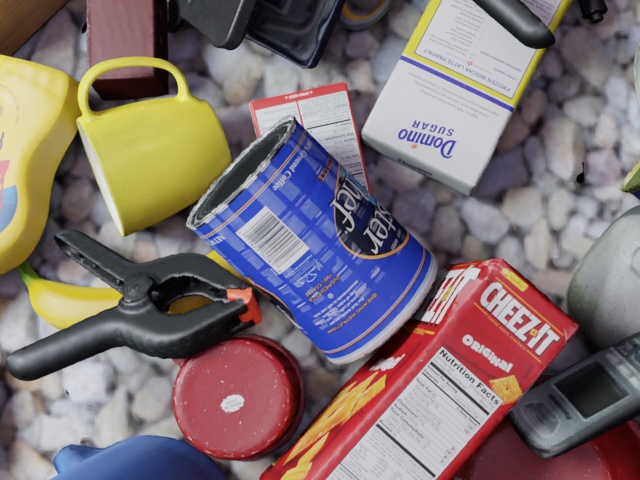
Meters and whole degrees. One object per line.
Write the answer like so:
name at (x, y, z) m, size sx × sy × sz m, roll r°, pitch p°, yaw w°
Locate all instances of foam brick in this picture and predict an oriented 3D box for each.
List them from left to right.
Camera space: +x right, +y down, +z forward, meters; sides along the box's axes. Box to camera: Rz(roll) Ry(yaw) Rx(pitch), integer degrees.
foam brick at (-0.141, -0.148, 0.787) m, size 0.051 × 0.053 × 0.078 m, roll -2°, pitch 83°, yaw 1°

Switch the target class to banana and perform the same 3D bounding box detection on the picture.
banana at (-0.125, 0.034, 0.772) m, size 0.198 × 0.037 × 0.069 m, roll -7°, pitch 83°, yaw 1°

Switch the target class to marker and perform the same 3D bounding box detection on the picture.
marker at (0.193, -0.221, 0.805) m, size 0.020 × 0.020 × 0.121 m, roll -14°, pitch 83°, yaw -1°

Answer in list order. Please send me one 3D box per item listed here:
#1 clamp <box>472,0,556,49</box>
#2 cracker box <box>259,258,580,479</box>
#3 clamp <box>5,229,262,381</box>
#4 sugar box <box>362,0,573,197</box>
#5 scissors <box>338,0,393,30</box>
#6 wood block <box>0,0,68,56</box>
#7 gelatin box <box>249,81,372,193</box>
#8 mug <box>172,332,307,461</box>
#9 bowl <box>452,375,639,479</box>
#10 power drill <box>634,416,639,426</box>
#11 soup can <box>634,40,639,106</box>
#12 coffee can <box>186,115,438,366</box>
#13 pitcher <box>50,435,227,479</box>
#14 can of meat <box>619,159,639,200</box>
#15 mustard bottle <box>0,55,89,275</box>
clamp at (0.086, -0.214, 0.759) m, size 0.210 × 0.036 × 0.164 m, roll 4°, pitch 75°, yaw 17°
cracker box at (0.053, 0.111, 0.692) m, size 0.072 × 0.164 × 0.213 m, roll 41°, pitch 86°, yaw -2°
clamp at (-0.124, 0.036, 0.726) m, size 0.171 × 0.039 × 0.120 m, roll -6°, pitch 57°, yaw 8°
sugar box at (0.110, -0.130, 0.782) m, size 0.093 × 0.048 × 0.176 m, roll 28°, pitch 86°, yaw 8°
scissors at (0.065, -0.235, 0.810) m, size 0.201 × 0.016 × 0.096 m, roll -33°, pitch 81°, yaw -2°
wood block at (-0.202, -0.242, 0.783) m, size 0.206 × 0.090 × 0.091 m, roll -45°, pitch 83°, yaw -4°
gelatin box at (-0.007, -0.065, 0.785) m, size 0.073 × 0.030 × 0.089 m, roll -13°, pitch 85°, yaw -1°
mug at (-0.066, 0.101, 0.739) m, size 0.117 × 0.081 × 0.093 m, roll 40°, pitch 85°, yaw 6°
bowl at (0.142, 0.164, 0.692) m, size 0.162 × 0.055 × 0.162 m, roll -4°, pitch 73°, yaw 13°
power drill at (0.249, 0.182, 0.734) m, size 0.184 × 0.057 × 0.187 m, roll -11°, pitch 84°, yaw 5°
soup can at (0.285, -0.122, 0.766) m, size 0.102 × 0.068 × 0.068 m, roll -7°, pitch 83°, yaw 1°
coffee can at (-0.005, 0.001, 0.720) m, size 0.140 × 0.103 × 0.103 m, roll 44°, pitch 85°, yaw -14°
pitcher at (-0.126, 0.204, 0.647) m, size 0.149 × 0.242 × 0.145 m, roll -2°, pitch 86°, yaw 7°
can of meat at (0.267, -0.036, 0.739) m, size 0.084 × 0.102 × 0.057 m, roll 38°, pitch 86°, yaw 3°
mustard bottle at (-0.239, -0.035, 0.771) m, size 0.096 × 0.058 × 0.191 m, roll 15°, pitch 84°, yaw 20°
